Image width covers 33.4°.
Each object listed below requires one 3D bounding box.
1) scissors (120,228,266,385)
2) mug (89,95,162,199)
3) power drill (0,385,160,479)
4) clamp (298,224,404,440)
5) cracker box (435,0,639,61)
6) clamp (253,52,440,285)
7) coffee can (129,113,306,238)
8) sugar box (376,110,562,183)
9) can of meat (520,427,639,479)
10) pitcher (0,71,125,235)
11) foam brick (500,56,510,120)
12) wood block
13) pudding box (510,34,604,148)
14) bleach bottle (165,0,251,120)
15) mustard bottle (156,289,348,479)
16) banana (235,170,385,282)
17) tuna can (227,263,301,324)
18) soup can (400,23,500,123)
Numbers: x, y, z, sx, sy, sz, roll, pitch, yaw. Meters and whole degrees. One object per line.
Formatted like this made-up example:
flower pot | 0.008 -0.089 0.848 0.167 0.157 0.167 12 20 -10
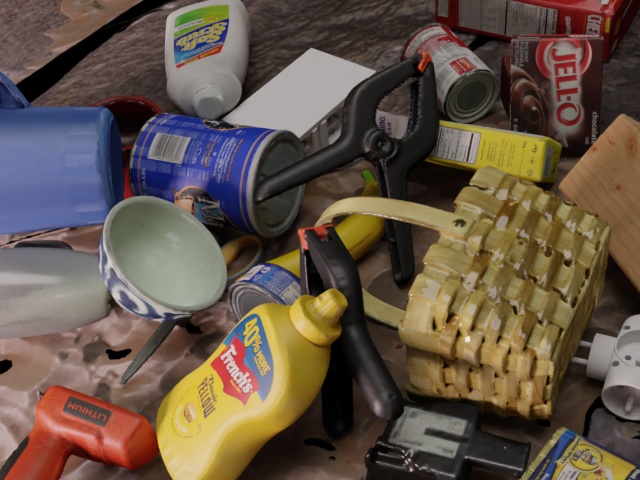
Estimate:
scissors | -0.136 0.050 0.989 0.096 0.016 0.201 29 54 34
mug | -0.200 -0.097 1.102 0.093 0.081 0.117 -5 44 3
power drill | -0.202 0.207 0.804 0.185 0.057 0.187 16 48 23
clamp | 0.020 0.069 0.822 0.039 0.171 0.120 -10 -4 -29
cracker box | 0.264 -0.303 1.259 0.214 0.072 0.164 17 49 23
clamp | 0.042 -0.083 0.976 0.164 0.036 0.210 23 80 -13
coffee can | -0.098 -0.064 1.029 0.140 0.103 0.102 11 46 26
sugar box | 0.140 -0.091 1.046 0.176 0.048 0.093 10 4 21
can of meat | 0.188 0.193 0.765 0.084 0.057 0.102 25 52 32
pitcher | -0.307 -0.073 0.972 0.242 0.149 0.145 -3 57 -2
foam brick | 0.234 -0.165 1.135 0.078 0.053 0.051 -8 44 -2
wood block | 0.304 -0.003 0.906 0.090 0.090 0.206 19 30 -36
pudding box | 0.237 -0.150 1.075 0.090 0.113 0.039 0 18 9
bleach bottle | -0.117 -0.192 1.161 0.102 0.068 0.251 -14 30 -1
mustard bottle | -0.047 0.105 0.809 0.192 0.058 0.096 -46 39 23
banana | 0.009 0.003 1.006 0.070 0.037 0.197 17 46 44
tuna can | -0.037 0.062 0.912 0.086 0.086 0.033 26 51 30
soup can | 0.140 -0.180 1.152 0.068 0.068 0.102 -21 46 -13
